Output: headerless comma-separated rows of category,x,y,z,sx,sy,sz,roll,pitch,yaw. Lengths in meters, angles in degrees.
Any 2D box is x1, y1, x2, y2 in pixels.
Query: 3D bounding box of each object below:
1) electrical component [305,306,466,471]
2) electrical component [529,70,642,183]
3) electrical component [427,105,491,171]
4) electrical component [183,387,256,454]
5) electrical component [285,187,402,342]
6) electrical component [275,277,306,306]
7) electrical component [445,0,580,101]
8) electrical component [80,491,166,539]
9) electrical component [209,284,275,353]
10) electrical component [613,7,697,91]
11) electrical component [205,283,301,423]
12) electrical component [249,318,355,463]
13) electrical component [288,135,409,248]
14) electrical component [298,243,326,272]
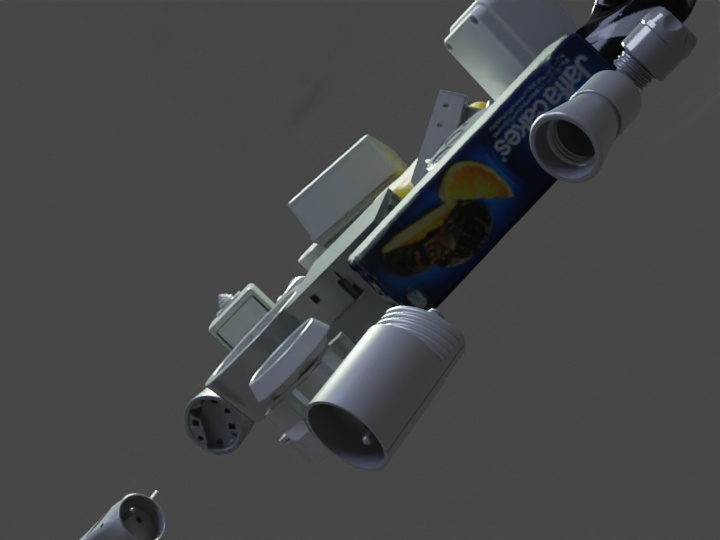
electrical component,0.015,0.047,0.492,0.081,0.043,0.043,-50,6,-34
electrical component,0.130,-0.083,0.602,0.065,0.044,0.044,-44,3,-37
electrical component,0.091,-0.078,0.760,0.080,0.051,0.080,-41,13,11
electrical component,-0.114,0.121,0.911,0.055,0.055,0.047,-44,2,27
electrical component,0.008,0.002,0.795,0.089,0.062,0.150,-45,5,13
electrical component,-0.056,0.058,0.941,0.079,0.044,0.077,104,-173,-56
electrical component,0.129,-0.166,0.836,0.057,0.113,0.078,-45,4,-16
electrical component,-0.189,0.209,0.878,0.077,0.043,0.079,-43,6,31
electrical component,-0.107,0.059,1.082,0.061,0.096,0.061,-46,6,0
electrical component,0.168,-0.124,0.638,0.061,0.035,0.035,-47,5,18
electrical component,-0.060,0.069,0.826,0.108,0.060,0.108,-46,5,5
electrical component,-0.024,0.064,0.600,0.078,0.057,0.058,-43,6,32
electrical component,-0.002,-0.073,1.068,0.109,0.056,0.109,-40,-12,11
electrical component,-0.012,-0.024,1.160,0.095,0.059,0.054,-47,5,-10
